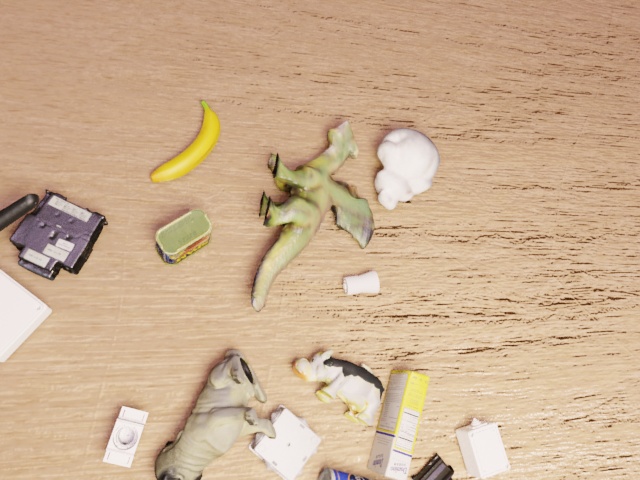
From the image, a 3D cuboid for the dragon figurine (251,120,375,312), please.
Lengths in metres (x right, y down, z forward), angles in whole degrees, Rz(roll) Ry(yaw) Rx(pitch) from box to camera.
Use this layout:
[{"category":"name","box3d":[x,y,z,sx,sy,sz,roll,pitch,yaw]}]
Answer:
[{"category":"dragon figurine","box3d":[0.003,-0.050,0.990,0.242,0.121,0.416,13,71,-19]}]

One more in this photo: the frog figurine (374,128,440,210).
[{"category":"frog figurine","box3d":[0.167,-0.146,1.053,0.136,0.121,0.162,50,55,-17]}]
